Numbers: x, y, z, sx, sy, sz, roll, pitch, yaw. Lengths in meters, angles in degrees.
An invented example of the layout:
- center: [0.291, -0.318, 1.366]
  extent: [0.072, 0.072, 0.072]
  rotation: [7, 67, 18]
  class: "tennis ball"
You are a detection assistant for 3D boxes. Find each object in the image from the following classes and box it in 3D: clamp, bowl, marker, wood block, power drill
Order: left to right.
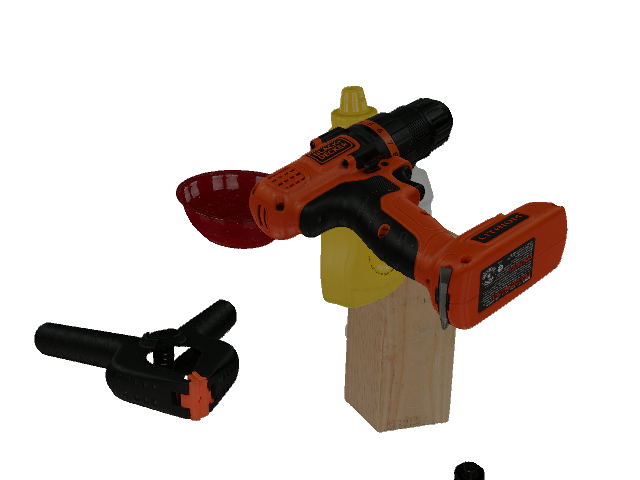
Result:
- center: [-0.109, 0.084, 0.796]
  extent: [0.164, 0.036, 0.210]
  rotation: [-10, 14, -27]
  class: "clamp"
- center: [-0.099, -0.033, 1.319]
  extent: [0.162, 0.055, 0.162]
  rotation: [4, 25, -2]
  class: "bowl"
- center: [0.087, 0.088, 1.142]
  extent: [0.090, 0.206, 0.091]
  rotation: [-5, 17, -22]
  class: "wood block"
- center: [0.072, -0.027, 0.732]
  extent: [0.184, 0.057, 0.188]
  rotation: [-32, 44, -29]
  class: "power drill"
- center: [0.091, 0.187, 0.686]
  extent: [0.020, 0.121, 0.020]
  rotation: [1, 36, -1]
  class: "marker"

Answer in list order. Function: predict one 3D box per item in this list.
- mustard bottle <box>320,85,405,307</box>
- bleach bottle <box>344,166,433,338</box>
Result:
- center: [0.035, -0.043, 0.955]
  extent: [0.058, 0.192, 0.096]
  rotation: [14, 29, 40]
  class: "mustard bottle"
- center: [0.089, 0.007, 1.345]
  extent: [0.102, 0.251, 0.068]
  rotation: [-3, 16, -19]
  class: "bleach bottle"
